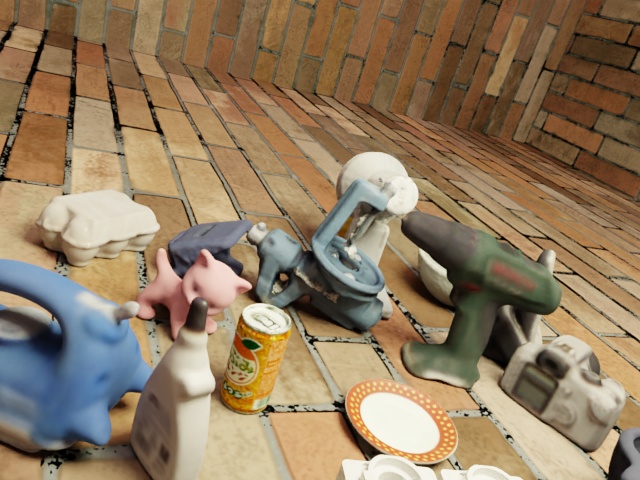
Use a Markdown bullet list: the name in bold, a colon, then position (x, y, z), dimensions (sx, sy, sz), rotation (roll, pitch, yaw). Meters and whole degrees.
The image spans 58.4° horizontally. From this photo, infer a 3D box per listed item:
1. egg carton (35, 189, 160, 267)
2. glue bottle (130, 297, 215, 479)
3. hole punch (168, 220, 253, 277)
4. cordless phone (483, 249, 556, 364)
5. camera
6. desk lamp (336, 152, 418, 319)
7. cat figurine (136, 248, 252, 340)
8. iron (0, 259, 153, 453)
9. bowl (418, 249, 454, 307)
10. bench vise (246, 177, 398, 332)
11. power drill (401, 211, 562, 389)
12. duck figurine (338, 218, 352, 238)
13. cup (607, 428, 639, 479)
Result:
- **egg carton**: position (-0.306, -0.020, 0.798), dimensions (0.107, 0.069, 0.151), rotation (28, 24, 22)
- **glue bottle**: position (-0.115, 0.123, 0.474), dimensions (0.037, 0.173, 0.077), rotation (-6, 32, -44)
- **hole punch**: position (-0.158, 0.008, 0.816), dimensions (0.101, 0.091, 0.109), rotation (20, 22, 5)
- **cordless phone**: position (0.317, 0.092, 0.854), dimensions (0.094, 0.185, 0.148), rotation (24, 23, 14)
- **camera**: position (0.343, 0.185, 0.770), dimensions (0.137, 0.101, 0.142), rotation (-6, 33, -45)
- **desk lamp**: position (0.084, -0.021, 0.905), dimensions (0.118, 0.213, 0.203), rotation (12, 23, -13)
- **cat figurine**: position (-0.150, 0.055, 0.677), dimensions (0.127, 0.118, 0.067), rotation (27, 24, 20)
- **iron**: position (-0.273, 0.075, 0.508), dimensions (0.258, 0.141, 0.119), rotation (21, 22, 7)
- **bowl**: position (0.238, 0.071, 0.989), dimensions (0.167, 0.075, 0.167), rotation (15, 22, -6)
- **bench vise**: position (0.008, 0.008, 0.772), dimensions (0.208, 0.220, 0.121), rotation (12, 23, -13)
- **power drill**: position (0.184, 0.083, 0.746), dimensions (0.230, 0.208, 0.075), rotation (14, 23, -9)
- **duck figurine**: position (0.057, -0.005, 1.015), dimensions (0.104, 0.086, 0.078), rotation (25, 23, 17)
- **cup**: position (0.329, 0.261, 0.590), dimensions (0.118, 0.095, 0.091), rotation (0, 28, -36)
